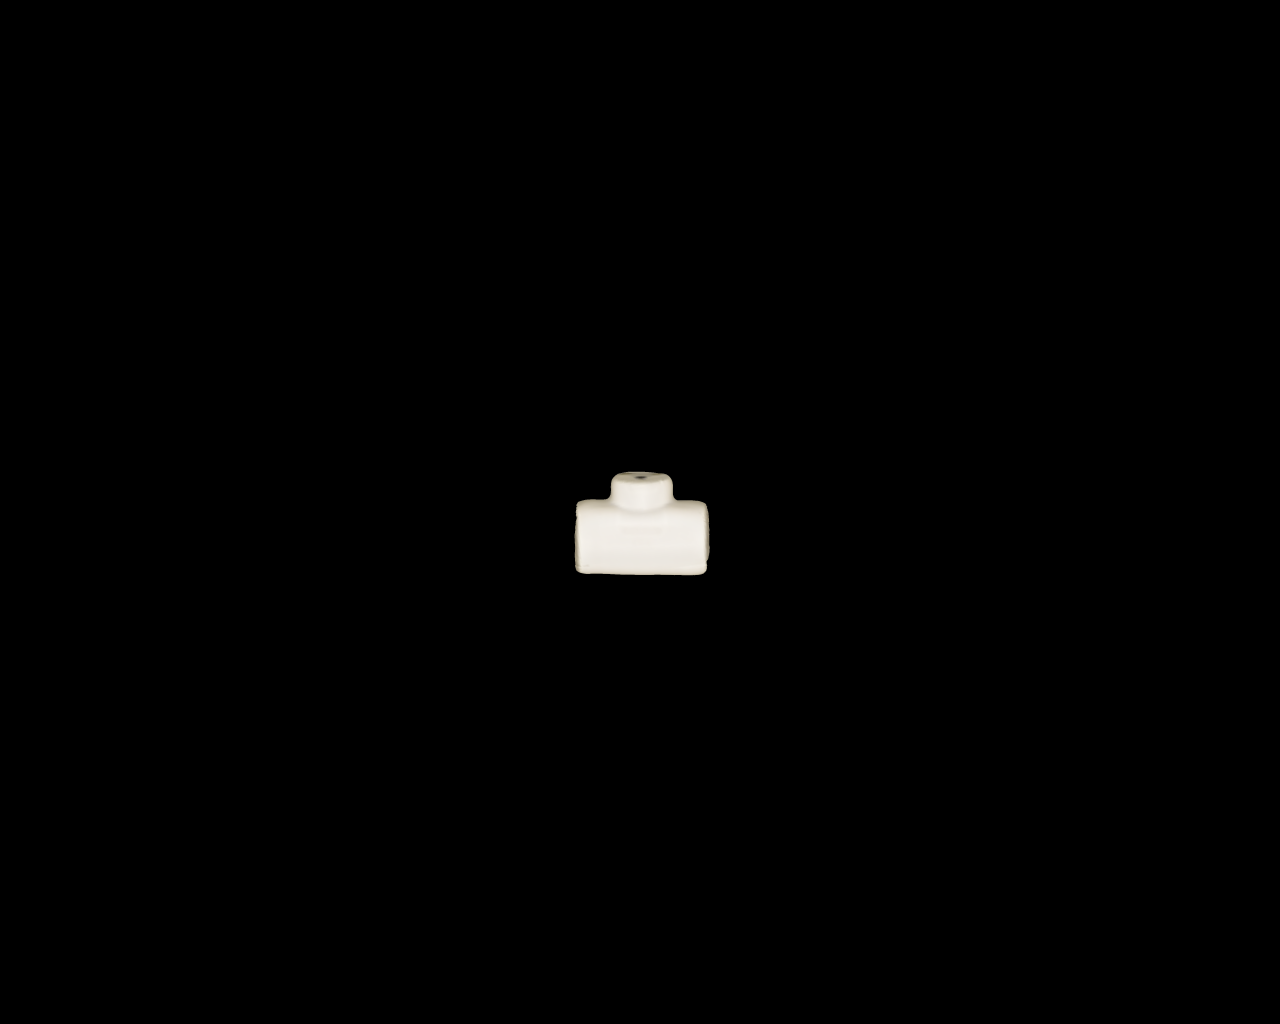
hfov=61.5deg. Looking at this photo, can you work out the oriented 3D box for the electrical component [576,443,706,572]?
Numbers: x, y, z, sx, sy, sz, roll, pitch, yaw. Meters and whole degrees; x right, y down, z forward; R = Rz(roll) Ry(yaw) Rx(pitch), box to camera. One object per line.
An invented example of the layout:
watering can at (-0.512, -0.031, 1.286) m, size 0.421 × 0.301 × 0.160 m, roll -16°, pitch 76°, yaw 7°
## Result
electrical component at (0.001, -0.003, 0.650) m, size 0.077 × 0.079 × 0.043 m, roll 0°, pitch 9°, yaw 0°
